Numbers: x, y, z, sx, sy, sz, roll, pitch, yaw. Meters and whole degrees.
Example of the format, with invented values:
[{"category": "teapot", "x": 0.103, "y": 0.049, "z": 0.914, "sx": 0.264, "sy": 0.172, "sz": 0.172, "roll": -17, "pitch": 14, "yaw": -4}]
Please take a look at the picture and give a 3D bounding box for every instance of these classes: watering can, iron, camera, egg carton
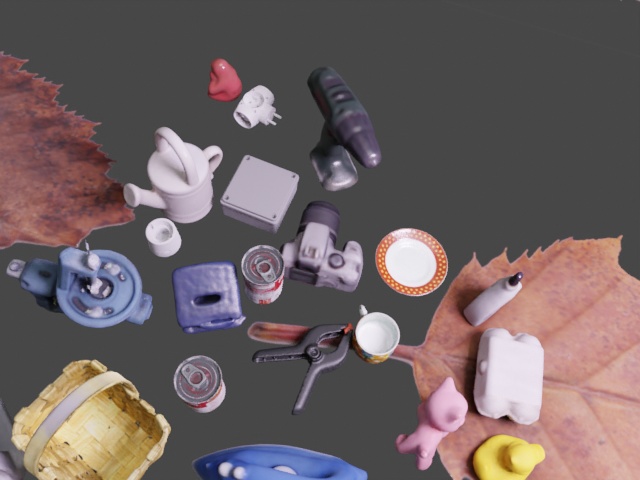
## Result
[{"category": "watering can", "x": -0.239, "y": -0.108, "z": 0.952, "sx": 0.101, "sy": 0.194, "sz": 0.173, "roll": 28, "pitch": 66, "yaw": 7}, {"category": "iron", "x": -0.061, "y": 0.341, "z": 0.797, "sx": 0.258, "sy": 0.141, "sz": 0.119, "roll": 14, "pitch": 65, "yaw": 0}, {"category": "camera", "x": 0.009, "y": 0.004, "z": 0.980, "sx": 0.143, "sy": 0.101, "sz": 0.137, "roll": 14, "pitch": 65, "yaw": 0}, {"category": "egg carton", "x": 0.306, "y": 0.220, "z": 0.933, "sx": 0.107, "sy": 0.069, "sz": 0.150, "roll": 12, "pitch": 65, "yaw": -1}]

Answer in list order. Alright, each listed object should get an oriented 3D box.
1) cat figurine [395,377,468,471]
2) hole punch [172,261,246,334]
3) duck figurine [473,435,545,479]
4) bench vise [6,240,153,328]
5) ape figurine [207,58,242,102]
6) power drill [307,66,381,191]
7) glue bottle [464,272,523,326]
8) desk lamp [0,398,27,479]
[{"category": "cat figurine", "x": 0.177, "y": 0.277, "z": 0.865, "sx": 0.067, "sy": 0.118, "sz": 0.128, "roll": 33, "pitch": 66, "yaw": 9}, {"category": "hole punch", "x": -0.178, "y": 0.093, "z": 0.924, "sx": 0.109, "sy": 0.091, "sz": 0.101, "roll": -8, "pitch": 67, "yaw": -10}, {"category": "duck figurine", "x": 0.290, "y": 0.334, "z": 0.870, "sx": 0.104, "sy": 0.086, "sz": 0.077, "roll": -11, "pitch": 67, "yaw": -11}, {"category": "bench vise", "x": -0.367, "y": 0.067, "z": 0.844, "sx": 0.207, "sy": 0.220, "sz": 0.121, "roll": -3, "pitch": 66, "yaw": -7}, {"category": "ape figurine", "x": -0.189, "y": -0.315, "z": 1.108, "sx": 0.076, "sy": 0.092, "sz": 0.078, "roll": 35, "pitch": 67, "yaw": 10}, {"category": "power drill", "x": 0.037, "y": -0.178, "z": 1.006, "sx": 0.076, "sy": 0.208, "sz": 0.229, "roll": -18, "pitch": 69, "yaw": -14}, {"category": "glue bottle", "x": 0.293, "y": 0.087, "z": 0.934, "sx": 0.078, "sy": 0.173, "sz": 0.037, "roll": -32, "pitch": 72, "yaw": -18}, {"category": "desk lamp", "x": -0.463, "y": 0.294, "z": 0.733, "sx": 0.118, "sy": 0.213, "sz": 0.203, "roll": -32, "pitch": 73, "yaw": -18}]
